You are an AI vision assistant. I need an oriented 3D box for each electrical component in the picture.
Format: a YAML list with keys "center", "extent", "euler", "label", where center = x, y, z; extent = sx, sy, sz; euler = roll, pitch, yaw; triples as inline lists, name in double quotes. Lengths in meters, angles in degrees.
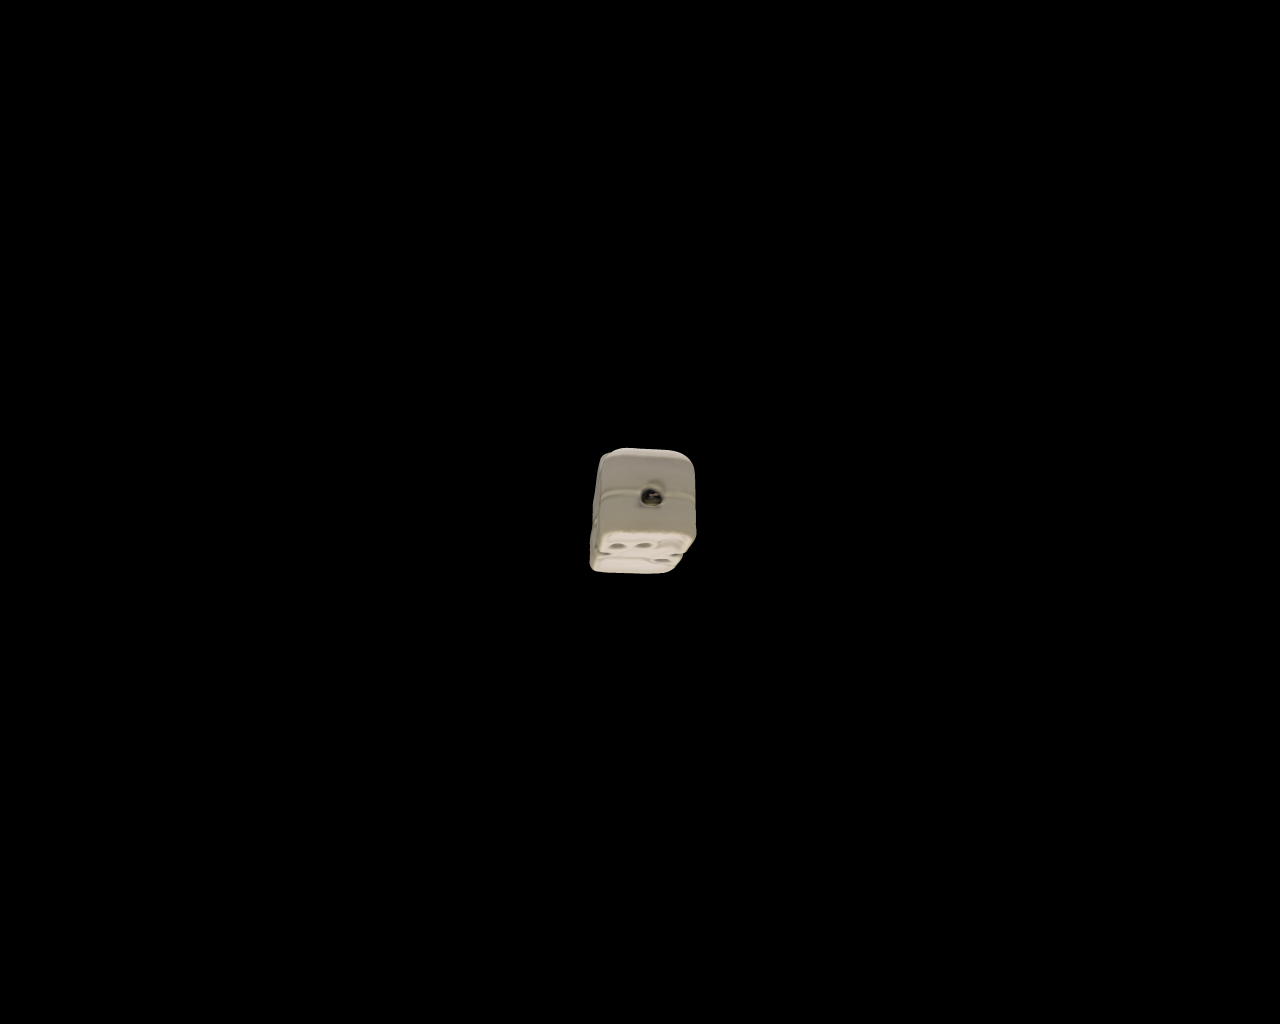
- center: [0.001, -0.003, 0.650]
  extent: [0.054, 0.059, 0.095]
  euler: [2, -18, -7]
  label: "electrical component"
